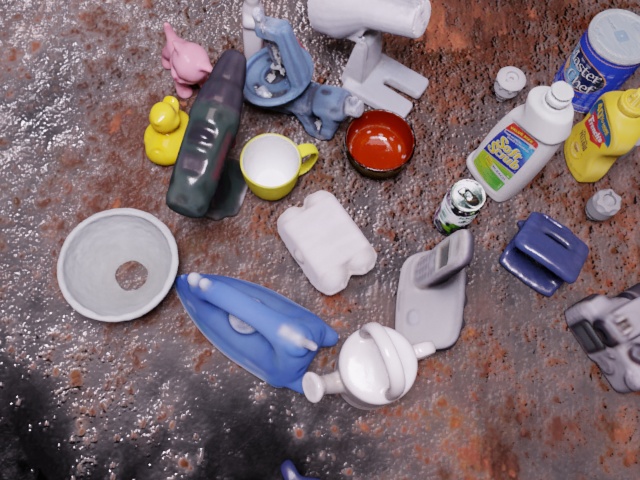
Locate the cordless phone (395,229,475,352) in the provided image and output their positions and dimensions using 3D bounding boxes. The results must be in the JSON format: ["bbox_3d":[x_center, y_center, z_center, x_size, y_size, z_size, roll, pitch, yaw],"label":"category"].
[{"bbox_3d":[0.162,0.070,0.775,0.094,0.185,0.147,6,70,0],"label":"cordless phone"}]

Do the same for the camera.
[{"bbox_3d":[0.452,0.124,0.814,0.137,0.101,0.143,-27,73,-11],"label":"camera"}]

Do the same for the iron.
[{"bbox_3d":[-0.105,0.100,0.776,0.258,0.141,0.119,29,72,8],"label":"iron"}]

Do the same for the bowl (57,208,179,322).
[{"bbox_3d":[-0.281,0.043,0.824,0.167,0.075,0.167,1,70,-2],"label":"bowl"}]

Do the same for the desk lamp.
[{"bbox_3d":[0.084,-0.322,0.898,0.203,0.213,0.118,31,72,9],"label":"desk lamp"}]

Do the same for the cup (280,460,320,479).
[{"bbox_3d":[-0.019,0.334,0.720,0.092,0.095,0.117,-25,73,-11],"label":"cup"}]

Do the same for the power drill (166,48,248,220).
[{"bbox_3d":[-0.148,-0.124,0.819,0.075,0.208,0.230,15,70,3],"label":"power drill"}]

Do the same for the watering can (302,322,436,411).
[{"bbox_3d":[0.066,0.165,0.732,0.173,0.194,0.101,-39,76,-14],"label":"watering can"}]

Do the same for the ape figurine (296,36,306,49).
[{"bbox_3d":[-0.052,-0.306,0.950,0.076,0.092,0.077,-20,72,-9],"label":"ape figurine"}]

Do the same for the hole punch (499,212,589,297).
[{"bbox_3d":[0.339,0.012,0.854,0.108,0.091,0.101,36,73,10],"label":"hole punch"}]

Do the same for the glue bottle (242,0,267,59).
[{"bbox_3d":[-0.105,-0.351,0.921,0.037,0.173,0.078,5,70,0],"label":"glue bottle"}]

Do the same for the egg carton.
[{"bbox_3d":[0.008,0.003,0.854,0.107,0.069,0.150,-33,75,-13],"label":"egg carton"}]

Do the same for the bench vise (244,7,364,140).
[{"bbox_3d":[-0.031,-0.258,0.866,0.207,0.220,0.121,6,70,0],"label":"bench vise"}]

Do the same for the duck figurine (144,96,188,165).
[{"bbox_3d":[-0.243,-0.176,0.898,0.077,0.086,0.104,13,70,3],"label":"duck figurine"}]

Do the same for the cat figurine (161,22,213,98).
[{"bbox_3d":[-0.218,-0.295,0.925,0.067,0.118,0.127,-28,74,-12],"label":"cat figurine"}]
